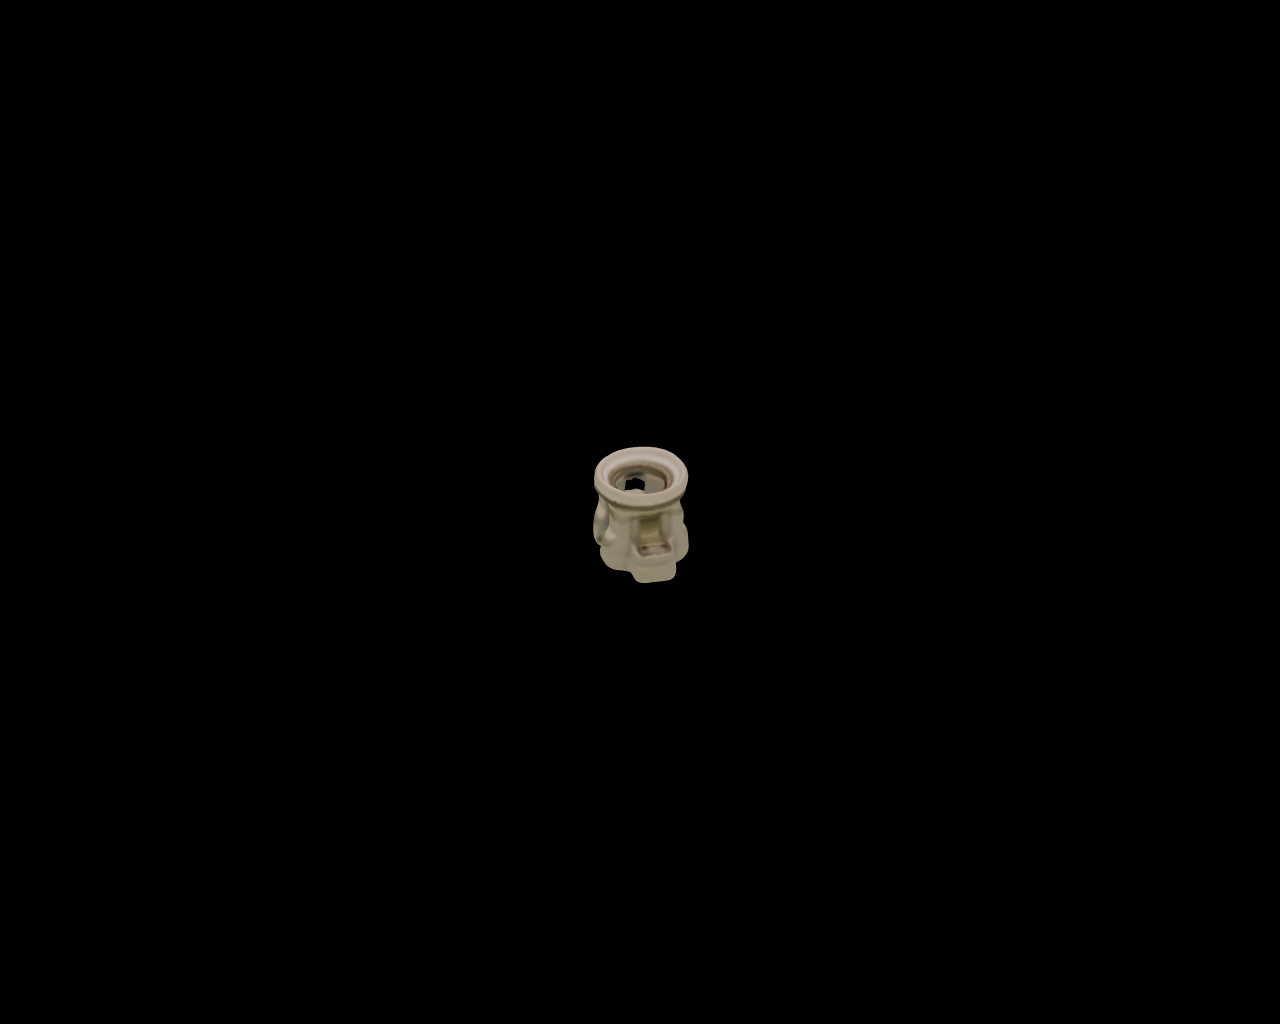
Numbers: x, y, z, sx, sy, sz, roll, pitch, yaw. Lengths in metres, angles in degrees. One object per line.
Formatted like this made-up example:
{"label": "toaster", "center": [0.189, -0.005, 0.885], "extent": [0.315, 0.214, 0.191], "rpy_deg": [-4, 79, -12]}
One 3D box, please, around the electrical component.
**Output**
{"label": "electrical component", "center": [0.001, -0.003, 0.650], "extent": [0.058, 0.056, 0.078], "rpy_deg": [-8, 36, -11]}
